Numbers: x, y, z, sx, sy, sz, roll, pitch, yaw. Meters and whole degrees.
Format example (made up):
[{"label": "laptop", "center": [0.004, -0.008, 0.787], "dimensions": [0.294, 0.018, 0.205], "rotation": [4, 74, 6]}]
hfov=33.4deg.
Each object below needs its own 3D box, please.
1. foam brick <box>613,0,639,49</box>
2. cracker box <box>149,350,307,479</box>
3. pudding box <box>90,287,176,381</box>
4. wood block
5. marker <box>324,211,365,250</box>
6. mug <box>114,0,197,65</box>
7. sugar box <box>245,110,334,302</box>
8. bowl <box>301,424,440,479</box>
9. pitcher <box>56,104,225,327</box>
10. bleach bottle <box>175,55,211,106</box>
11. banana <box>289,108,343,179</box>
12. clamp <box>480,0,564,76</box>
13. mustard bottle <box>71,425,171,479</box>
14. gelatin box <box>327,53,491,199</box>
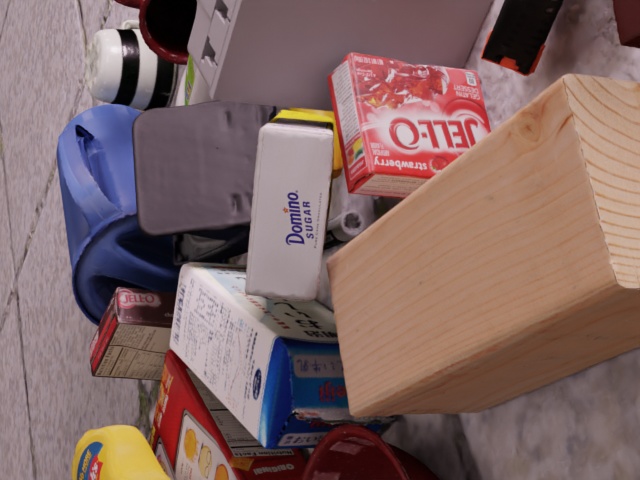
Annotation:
[{"label": "foam brick", "center": [0.160, -0.111, 0.424], "dimensions": [0.078, 0.051, 0.053], "rotation": [-23, 68, 61]}, {"label": "cracker box", "center": [-0.073, 0.208, 0.826], "dimensions": [0.214, 0.072, 0.164], "rotation": [47, 129, 53]}, {"label": "pudding box", "center": [-0.130, 0.083, 0.902], "dimensions": [0.090, 0.113, 0.039], "rotation": [125, 146, -46]}, {"label": "wood block", "center": [0.093, 0.015, 0.502], "dimensions": [0.206, 0.090, 0.091], "rotation": [-40, 53, 55]}, {"label": "marker", "center": [-0.005, 0.001, 0.770], "dimensions": [0.121, 0.020, 0.020], "rotation": [-23, 67, 60]}, {"label": "mug", "center": [-0.128, -0.215, 0.930], "dimensions": [0.081, 0.117, 0.093], "rotation": [-108, 29, -44]}, {"label": "sugar box", "center": [-0.015, -0.027, 0.644], "dimensions": [0.176, 0.048, 0.093], "rotation": [-99, 15, -79]}, {"label": "bowl", "center": [0.042, 0.188, 0.620], "dimensions": [0.162, 0.055, 0.162], "rotation": [-11, 78, 62]}, {"label": "pitcher", "center": [-0.185, -0.038, 1.000], "dimensions": [0.243, 0.144, 0.149], "rotation": [-120, 40, -51]}, {"label": "bleach bottle", "center": [-0.078, -0.159, 0.882], "dimensions": [0.251, 0.068, 0.102], "rotation": [117, 159, -46]}, {"label": "banana", "center": [-0.001, -0.142, 0.756], "dimensions": [0.070, 0.037, 0.198], "rotation": [-168, 82, -65]}, {"label": "clamp", "center": [0.115, -0.156, 0.467], "dimensions": [0.164, 0.036, 0.210], "rotation": [-59, -10, -51]}, {"label": "mustard bottle", "center": [-0.155, 0.201, 0.842], "dimensions": [0.192, 0.058, 0.096], "rotation": [36, 122, 58]}, {"label": "gelatin box", "center": [0.053, -0.060, 0.586], "dimensions": [0.030, 0.089, 0.073], "rotation": [-40, 52, 53]}]
